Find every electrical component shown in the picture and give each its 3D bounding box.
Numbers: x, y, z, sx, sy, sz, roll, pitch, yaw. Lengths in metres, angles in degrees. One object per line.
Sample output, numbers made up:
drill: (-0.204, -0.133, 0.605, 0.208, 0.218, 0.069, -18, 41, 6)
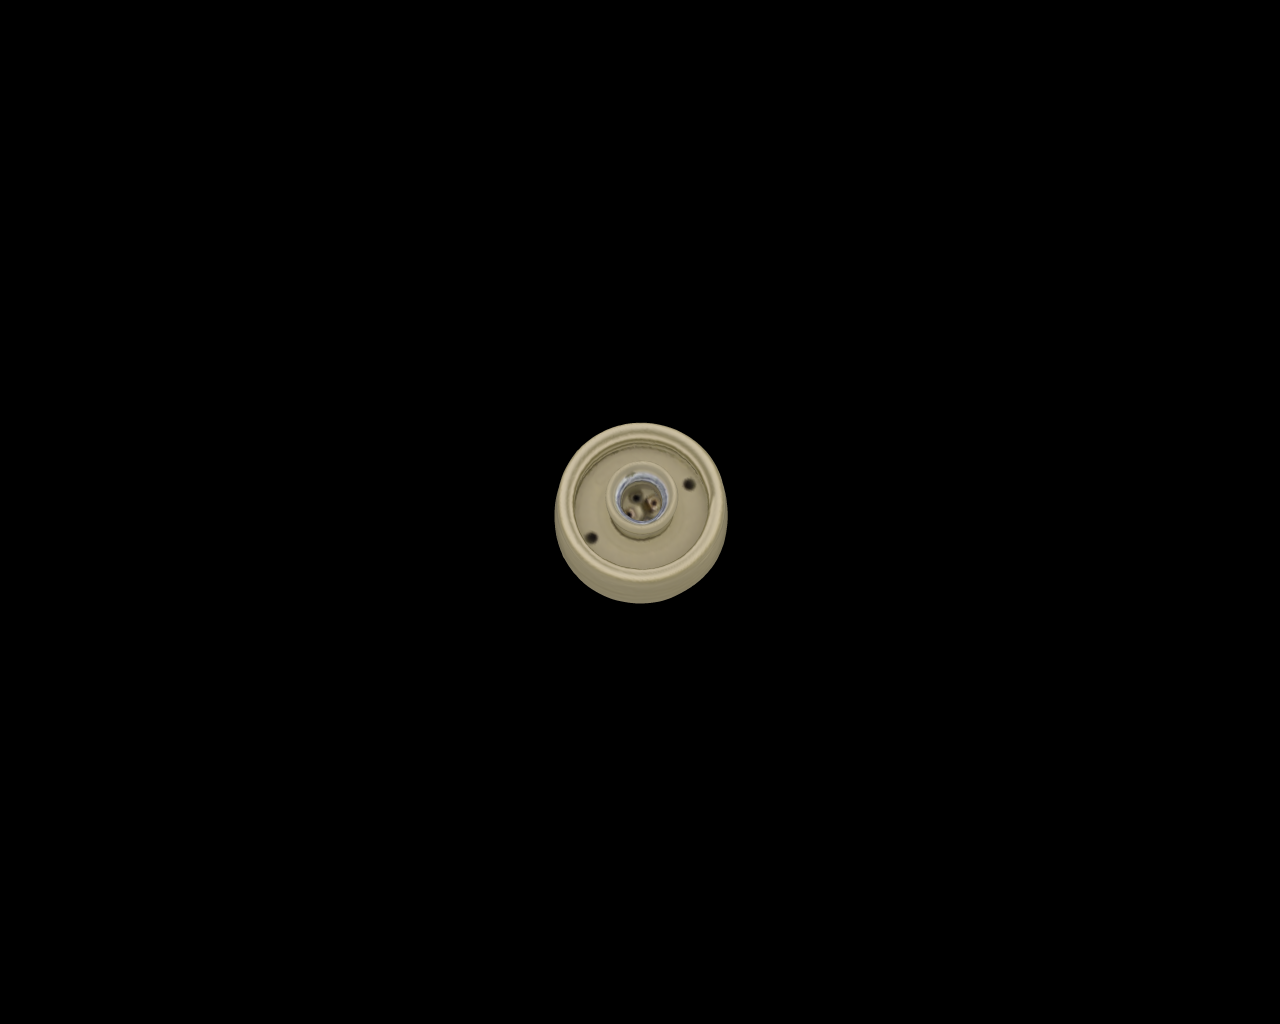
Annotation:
electrical component: (0.001, -0.003, 0.650, 0.108, 0.108, 0.060, 0, -15, 0)
